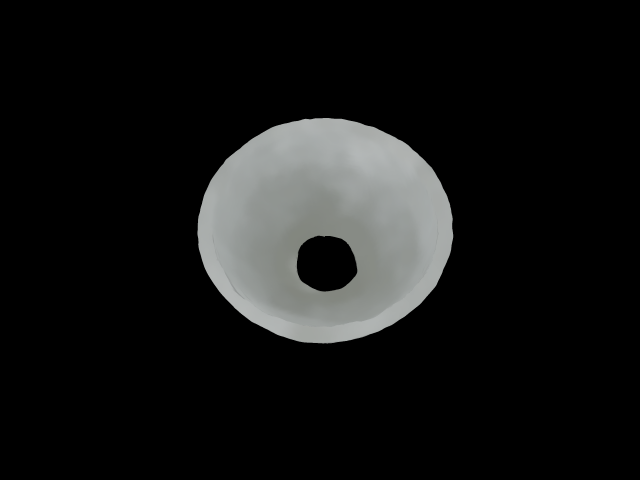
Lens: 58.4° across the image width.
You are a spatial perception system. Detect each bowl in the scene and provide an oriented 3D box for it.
[{"bbox_3d":[0.004,0.001,0.400,0.167,0.075,0.167,0,61,0],"label":"bowl"}]
